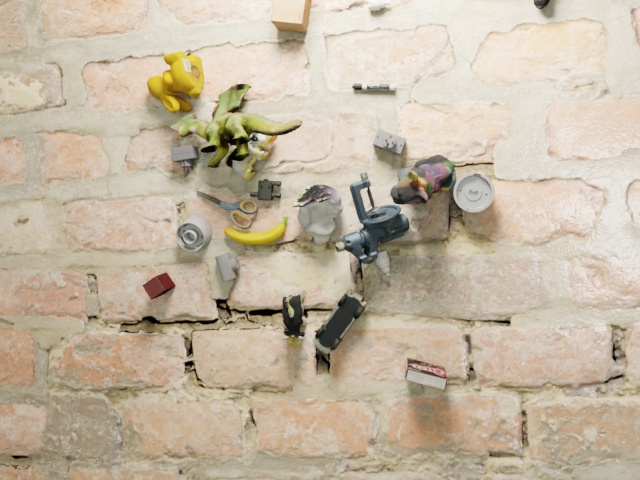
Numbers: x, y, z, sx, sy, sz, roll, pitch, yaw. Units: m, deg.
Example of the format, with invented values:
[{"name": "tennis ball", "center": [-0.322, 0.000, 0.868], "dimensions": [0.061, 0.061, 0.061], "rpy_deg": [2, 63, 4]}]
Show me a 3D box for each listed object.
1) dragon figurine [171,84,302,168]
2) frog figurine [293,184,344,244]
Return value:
[{"name": "dragon figurine", "center": [-0.237, -0.344, 1.437], "dimensions": [0.408, 0.247, 0.120], "rpy_deg": [-14, -26, 18]}, {"name": "frog figurine", "center": [0.004, -0.074, 1.465], "dimensions": [0.137, 0.156, 0.125], "rpy_deg": [-22, 37, 3]}]
